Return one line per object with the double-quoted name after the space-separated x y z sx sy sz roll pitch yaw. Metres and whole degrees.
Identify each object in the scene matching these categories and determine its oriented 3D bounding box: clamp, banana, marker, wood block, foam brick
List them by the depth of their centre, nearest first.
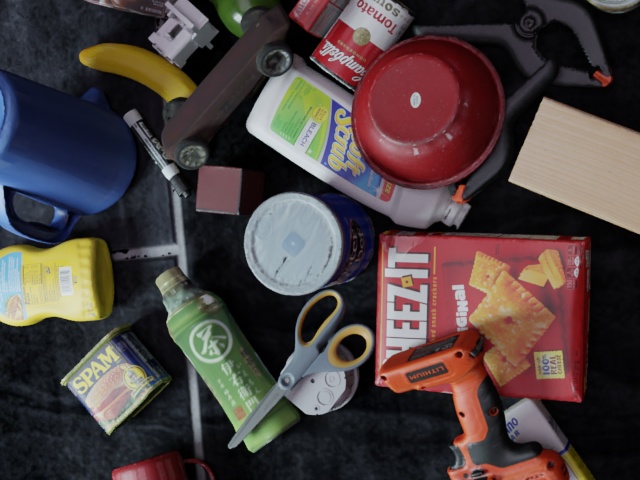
0.301 -0.060 1.047 0.206 0.090 0.091 23 98 14 "wood block"
0.174 -0.119 1.079 0.120 0.039 0.171 7 90 24 "clamp"
0.217 -0.232 1.090 0.210 0.036 0.165 33 109 12 "clamp"
-0.097 -0.055 1.173 0.053 0.078 0.051 5 93 14 "foam brick"
-0.190 -0.176 1.217 0.198 0.037 0.070 40 100 11 "banana"
-0.185 -0.098 1.228 0.020 0.020 0.121 -38 82 14 "marker"

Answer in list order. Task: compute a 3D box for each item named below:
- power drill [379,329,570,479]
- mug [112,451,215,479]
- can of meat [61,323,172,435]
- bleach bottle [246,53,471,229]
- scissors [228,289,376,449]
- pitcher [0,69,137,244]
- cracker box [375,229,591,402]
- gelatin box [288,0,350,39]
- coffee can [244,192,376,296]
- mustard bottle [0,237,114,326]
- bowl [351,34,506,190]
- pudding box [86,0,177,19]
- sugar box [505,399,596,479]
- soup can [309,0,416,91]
0.132 0.195 1.067 0.185 0.057 0.187 -23 99 23 "power drill"
-0.176 0.285 1.210 0.117 0.093 0.081 -15 82 -14 "mug"
-0.234 0.162 1.233 0.102 0.057 0.084 -44 83 14 "can of meat"
0.050 -0.095 1.136 0.251 0.068 0.102 31 96 10 "bleach bottle"
-0.013 0.150 1.127 0.096 0.016 0.202 26 90 12 "scissors"
-0.310 -0.097 1.146 0.145 0.242 0.149 -32 75 12 "pitcher"
0.167 0.075 1.101 0.214 0.072 0.164 2 93 17 "cracker box"
0.008 -0.252 1.127 0.030 0.089 0.073 39 102 11 "gelatin box"
-0.007 0.001 1.115 0.103 0.140 0.103 1 92 17 "coffee can"
-0.340 0.052 1.259 0.192 0.058 0.096 -6 90 16 "mustard bottle"
0.099 -0.133 1.057 0.162 0.055 0.162 -3 82 20 "bowl"
-0.208 -0.305 1.217 0.114 0.039 0.090 16 96 16 "pudding box"
0.233 0.256 1.102 0.093 0.048 0.176 -36 79 17 "sugar box"
0.046 -0.215 1.129 0.068 0.068 0.102 39 101 12 "soup can"
